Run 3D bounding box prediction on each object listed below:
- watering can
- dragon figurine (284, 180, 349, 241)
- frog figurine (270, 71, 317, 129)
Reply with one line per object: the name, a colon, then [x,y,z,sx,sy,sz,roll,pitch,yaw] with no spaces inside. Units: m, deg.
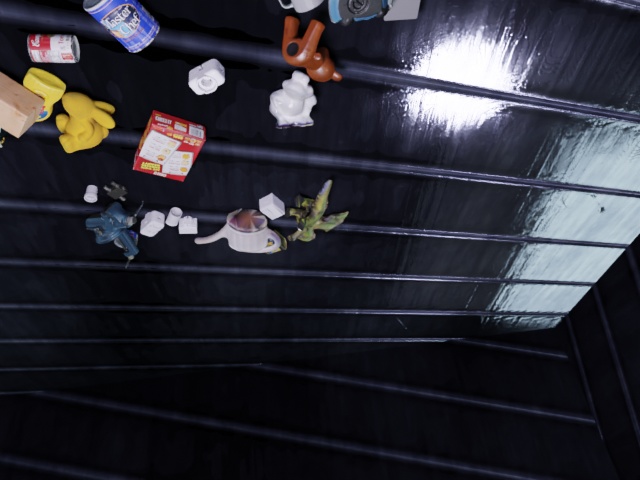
watering can: [-0.323,-0.026,1.999,0.348,0.106,0.219,6,142,-1]
dragon figurine: [0.006,-0.101,1.998,0.243,0.124,0.403,-2,152,-42]
frog figurine: [-0.078,-0.415,1.498,0.137,0.125,0.156,3,119,3]
